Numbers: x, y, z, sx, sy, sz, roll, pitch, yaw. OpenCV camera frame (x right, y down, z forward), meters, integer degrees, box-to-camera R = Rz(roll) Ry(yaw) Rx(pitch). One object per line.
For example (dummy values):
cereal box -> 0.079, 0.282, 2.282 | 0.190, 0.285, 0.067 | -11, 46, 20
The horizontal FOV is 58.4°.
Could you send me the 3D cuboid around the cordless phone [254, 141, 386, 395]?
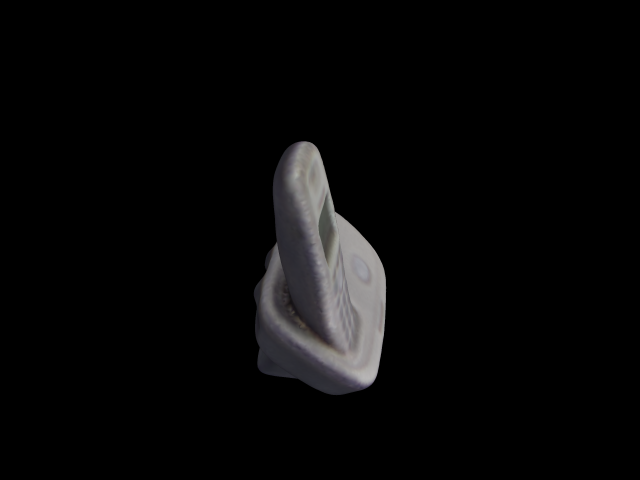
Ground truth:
cordless phone -> 0.004, 0.001, 0.400 | 0.094, 0.185, 0.147 | 4, 39, 5
